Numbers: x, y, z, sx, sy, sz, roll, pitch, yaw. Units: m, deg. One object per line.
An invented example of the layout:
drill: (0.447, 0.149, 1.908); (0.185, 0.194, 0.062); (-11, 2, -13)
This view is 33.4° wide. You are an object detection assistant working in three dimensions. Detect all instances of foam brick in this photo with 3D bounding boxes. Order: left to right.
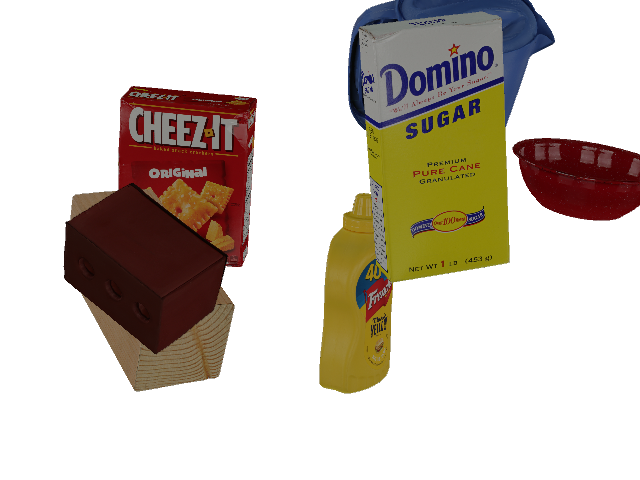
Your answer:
foam brick: (-0.101, 0.016, 0.613); (0.078, 0.053, 0.051); (36, 48, 19)

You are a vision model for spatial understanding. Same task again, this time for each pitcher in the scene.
pitcher: (0.117, -0.133, 1.063); (0.144, 0.243, 0.149); (-31, 57, -32)

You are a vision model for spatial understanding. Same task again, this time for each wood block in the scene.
wood block: (-0.172, 0.042, 1.045); (0.090, 0.091, 0.206); (-6, 36, -31)

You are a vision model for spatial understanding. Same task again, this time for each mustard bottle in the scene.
mustard bottle: (0.039, 0.048, 1.058); (0.058, 0.192, 0.096); (11, 17, 31)

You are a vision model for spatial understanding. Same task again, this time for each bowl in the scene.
bowl: (0.280, -0.062, 1.132); (0.162, 0.055, 0.162); (6, 20, -2)

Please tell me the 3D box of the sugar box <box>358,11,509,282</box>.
sugar box: (0.081, -0.065, 0.745); (0.093, 0.176, 0.048); (-10, 22, -11)

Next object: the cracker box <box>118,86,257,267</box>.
cracker box: (-0.171, -0.078, 1.357); (0.164, 0.214, 0.072); (6, 22, 2)
